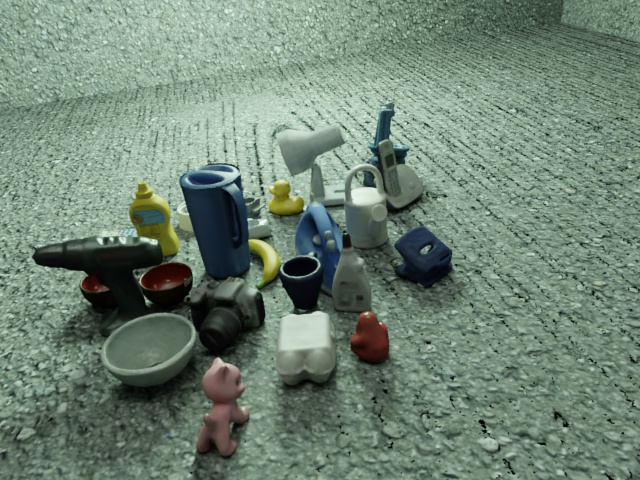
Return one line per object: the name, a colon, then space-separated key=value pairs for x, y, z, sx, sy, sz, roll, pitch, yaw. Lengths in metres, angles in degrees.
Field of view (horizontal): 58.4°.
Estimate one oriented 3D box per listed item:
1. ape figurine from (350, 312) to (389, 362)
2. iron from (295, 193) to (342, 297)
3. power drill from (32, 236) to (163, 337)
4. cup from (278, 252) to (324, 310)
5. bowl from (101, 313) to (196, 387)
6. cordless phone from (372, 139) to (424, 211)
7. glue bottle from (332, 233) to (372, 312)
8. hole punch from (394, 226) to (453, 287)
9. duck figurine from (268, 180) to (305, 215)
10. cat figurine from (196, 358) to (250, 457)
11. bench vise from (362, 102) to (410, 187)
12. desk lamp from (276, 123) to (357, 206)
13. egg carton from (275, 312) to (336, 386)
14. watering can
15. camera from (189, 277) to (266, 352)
ape figurine: x=0.088 y=0.166 z=1.017 sx=0.078 sy=0.092 sz=0.076 roll=-15 pitch=31 yaw=-14
iron: x=0.012 y=0.004 z=1.258 sx=0.119 sy=0.142 sz=0.257 roll=-12 pitch=31 yaw=-9
power drill: x=-0.419 y=0.083 z=1.135 sx=0.230 sy=0.209 sz=0.075 roll=-14 pitch=31 yaw=-13
cup: x=-0.030 y=0.086 z=1.172 sx=0.091 sy=0.095 sz=0.118 roll=6 pitch=32 yaw=20
bowl: x=-0.300 y=0.209 z=1.031 sx=0.167 sy=0.075 sz=0.167 roll=-4 pitch=30 yaw=3
cordless phone: x=0.202 y=-0.183 z=1.499 sx=0.093 sy=0.185 sz=0.148 roll=19 pitch=39 yaw=37
glue bottle: x=0.058 y=0.063 z=1.118 sx=0.078 sy=0.173 sz=0.037 roll=2 pitch=31 yaw=14
hole punch: x=0.223 y=0.031 z=1.223 sx=0.109 sy=0.091 sz=0.100 roll=-30 pitch=38 yaw=-35
duck figurine: x=-0.094 y=-0.119 z=1.544 sx=0.104 sy=0.086 sz=0.078 roll=8 pitch=33 yaw=24
cat figurine: x=-0.156 y=0.249 z=0.894 sx=0.067 sy=0.118 sz=0.128 roll=0 pitch=31 yaw=11
bench vise: x=0.185 y=-0.262 z=1.603 sx=0.121 sy=0.220 sz=0.207 roll=3 pitch=32 yaw=16
desk lamp: x=-0.005 y=-0.204 z=1.546 sx=0.203 sy=0.214 sz=0.118 roll=-6 pitch=30 yaw=1
egg carton: x=-0.025 y=0.190 z=1.019 sx=0.107 sy=0.069 sz=0.150 roll=-6 pitch=30 yaw=1
watering can: x=0.111 y=-0.083 z=1.336 sx=0.101 sy=0.194 sz=0.172 roll=-26 pitch=36 yaw=-31
camera: x=-0.194 y=0.141 z=1.103 sx=0.143 sy=0.101 sz=0.137 roll=4 pitch=32 yaw=16
